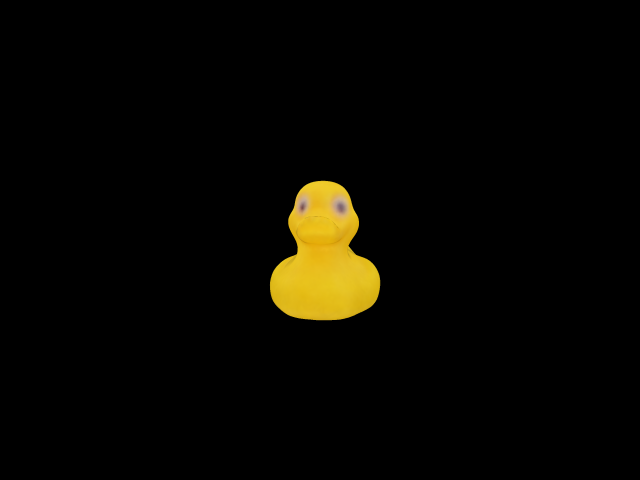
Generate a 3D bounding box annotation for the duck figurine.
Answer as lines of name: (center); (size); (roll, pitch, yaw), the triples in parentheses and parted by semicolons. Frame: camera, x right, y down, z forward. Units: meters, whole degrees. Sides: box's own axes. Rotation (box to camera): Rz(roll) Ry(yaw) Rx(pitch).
duck figurine: (0.004, 0.001, 0.400); (0.077, 0.086, 0.104); (1, 9, 8)
